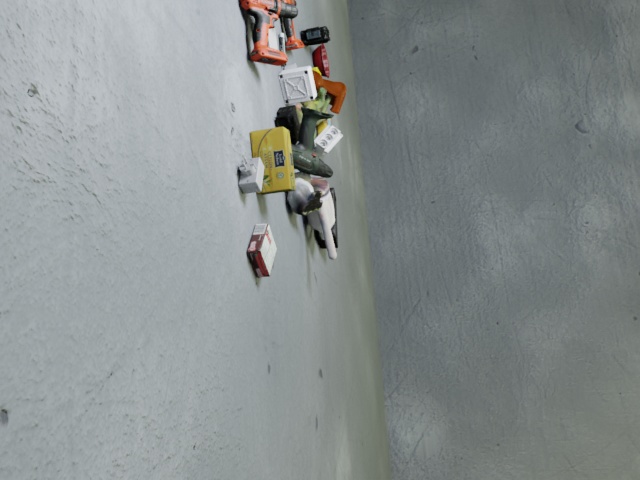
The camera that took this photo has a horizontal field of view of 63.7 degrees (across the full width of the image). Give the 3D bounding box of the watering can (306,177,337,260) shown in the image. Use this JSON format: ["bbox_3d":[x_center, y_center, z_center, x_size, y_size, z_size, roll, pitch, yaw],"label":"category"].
[{"bbox_3d":[0.006,-0.092,1.830,0.354,0.104,0.220,-112,-170,-61],"label":"watering can"}]

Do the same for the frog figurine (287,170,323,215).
[{"bbox_3d":[-0.068,-0.164,1.684,0.162,0.122,0.136,49,6,26],"label":"frog figurine"}]

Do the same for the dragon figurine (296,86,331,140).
[{"bbox_3d":[-0.031,-0.461,2.035,0.407,0.122,0.244,36,66,-71],"label":"dragon figurine"}]
